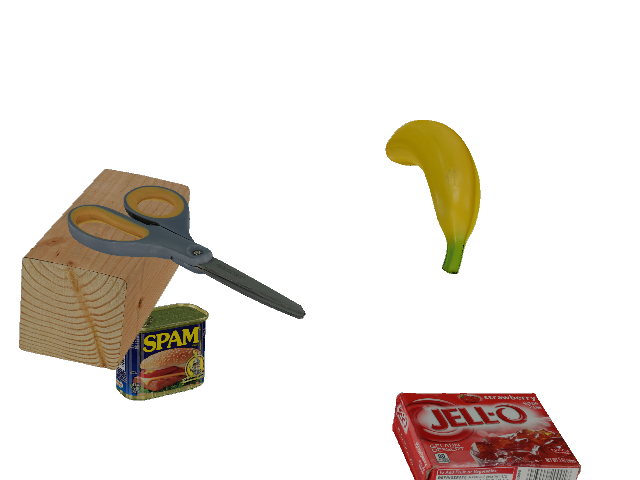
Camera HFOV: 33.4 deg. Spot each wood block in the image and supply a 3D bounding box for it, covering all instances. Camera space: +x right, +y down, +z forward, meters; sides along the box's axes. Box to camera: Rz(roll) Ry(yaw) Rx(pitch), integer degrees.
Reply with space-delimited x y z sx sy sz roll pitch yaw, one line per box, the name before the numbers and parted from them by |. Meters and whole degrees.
wood block | -0.190 0.019 0.970 0.090 0.091 0.206 12 25 3

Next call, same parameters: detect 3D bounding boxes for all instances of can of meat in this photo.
can of meat | -0.174 0.121 1.165 0.101 0.084 0.058 -8 18 -36

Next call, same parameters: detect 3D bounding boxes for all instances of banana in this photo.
banana | 0.084 -0.054 0.805 0.037 0.070 0.198 25 23 -20

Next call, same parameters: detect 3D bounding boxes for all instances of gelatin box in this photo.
gelatin box | 0.092 0.117 0.609 0.089 0.030 0.073 3 24 -12

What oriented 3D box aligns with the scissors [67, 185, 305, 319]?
scissors | -0.083 0.002 0.753 0.202 0.016 0.096 16 35 19
